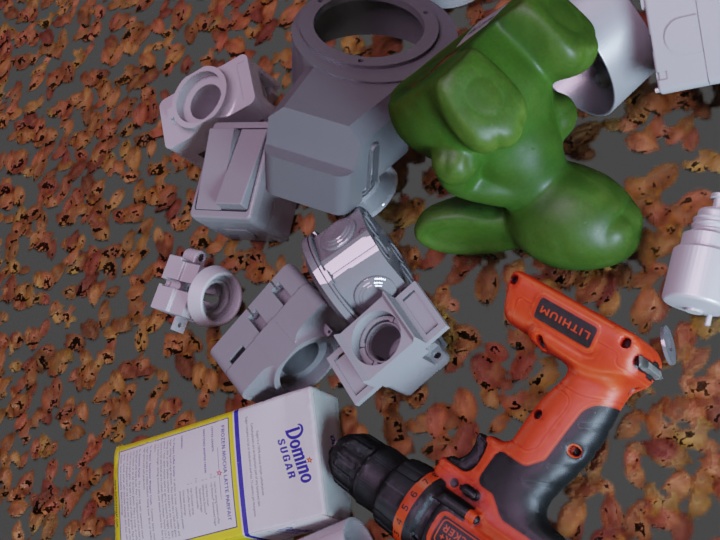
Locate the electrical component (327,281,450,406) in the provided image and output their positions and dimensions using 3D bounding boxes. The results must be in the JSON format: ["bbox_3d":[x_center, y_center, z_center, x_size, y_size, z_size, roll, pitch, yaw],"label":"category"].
[{"bbox_3d":[0.024,0.052,0.718,0.081,0.064,0.042,-41,55,12],"label":"electrical component"}]

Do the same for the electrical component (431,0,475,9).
[{"bbox_3d":[0.065,-0.250,0.806,0.099,0.064,0.099,-11,67,28],"label":"electrical component"}]

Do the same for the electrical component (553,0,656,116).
[{"bbox_3d":[0.147,-0.152,0.702,0.064,0.099,0.099,-37,57,7],"label":"electrical component"}]

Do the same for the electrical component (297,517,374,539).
[{"bbox_3d":[-0.032,0.198,0.710,0.081,0.043,0.043,-28,60,20],"label":"electrical component"}]

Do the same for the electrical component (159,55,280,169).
[{"bbox_3d":[-0.114,-0.129,0.875,0.089,0.056,0.050,-25,61,22],"label":"electrical component"}]

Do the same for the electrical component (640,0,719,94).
[{"bbox_3d":[0.217,-0.146,0.661,0.061,0.096,0.061,-8,98,29],"label":"electrical component"}]

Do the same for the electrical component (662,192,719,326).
[{"bbox_3d":[0.208,-0.008,0.643,0.040,0.040,0.078,10,77,34],"label":"electrical component"}]

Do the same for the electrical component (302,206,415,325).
[{"bbox_3d":[0.000,0.000,0.743,0.051,0.080,0.080,-34,58,10],"label":"electrical component"}]

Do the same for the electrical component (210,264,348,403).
[{"bbox_3d":[-0.053,0.051,0.773,0.089,0.050,0.055,-49,55,7],"label":"electrical component"}]

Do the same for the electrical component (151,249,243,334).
[{"bbox_3d":[-0.125,0.018,0.833,0.055,0.048,0.066,11,78,42],"label":"electrical component"}]

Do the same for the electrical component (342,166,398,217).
[{"bbox_3d":[-0.005,-0.068,0.788,0.055,0.055,0.047,-49,59,7],"label":"electrical component"}]

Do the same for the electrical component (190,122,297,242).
[{"bbox_3d":[-0.085,-0.076,0.834,0.062,0.061,0.096,4,75,33],"label":"electrical component"}]
